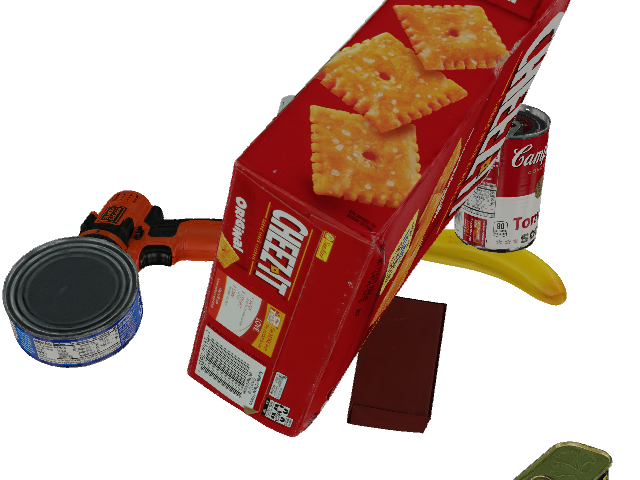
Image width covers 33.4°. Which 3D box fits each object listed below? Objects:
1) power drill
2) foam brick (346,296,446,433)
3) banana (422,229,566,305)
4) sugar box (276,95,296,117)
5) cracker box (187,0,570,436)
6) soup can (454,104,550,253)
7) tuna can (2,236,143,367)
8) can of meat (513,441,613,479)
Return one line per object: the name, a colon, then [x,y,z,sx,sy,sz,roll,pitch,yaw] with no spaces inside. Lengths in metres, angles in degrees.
power drill: [-0.121,0.014,0.922,0.187,0.057,0.184,6,29,4]
foam brick: [0.049,0.080,0.691,0.051,0.078,0.053,10,-21,2]
banana: [0.162,0.023,1.048,0.198,0.037,0.069,14,41,36]
sugar box: [-0.027,-0.073,1.245,0.048,0.176,0.093,-1,25,4]
cracker box: [0.031,-0.030,0.510,0.072,0.213,0.164,32,-38,10]
soup can: [0.141,-0.050,0.841,0.068,0.102,0.068,0,29,0]
tuna can: [-0.158,0.039,0.686,0.086,0.086,0.034,0,-43,0]
can of meat: [0.211,0.238,0.928,0.058,0.084,0.101,12,26,41]
